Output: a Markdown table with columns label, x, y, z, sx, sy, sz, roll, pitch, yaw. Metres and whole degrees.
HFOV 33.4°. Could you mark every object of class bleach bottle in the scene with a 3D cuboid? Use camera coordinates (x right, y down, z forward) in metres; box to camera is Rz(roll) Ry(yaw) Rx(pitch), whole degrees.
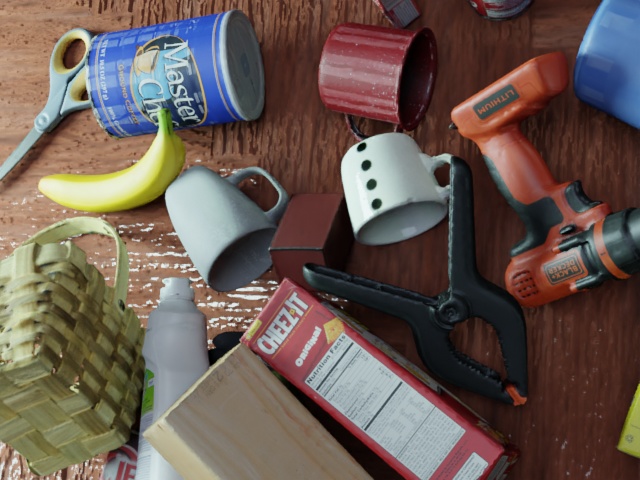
| label | x | y | z | sx | sy | sz | roll | pitch | yaw |
| --- | --- | --- | --- | --- | --- | --- | --- | --- | --- |
| bleach bottle | -0.122 | 0.155 | 0.910 | 0.068 | 0.103 | 0.251 | 6 | 73 | -22 |

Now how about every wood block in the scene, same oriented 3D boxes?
| label | x | y | z | sx | sy | sz | roll | pitch | yaw |
| --- | --- | --- | --- | --- | --- | --- | --- | --- | --- |
| wood block | -0.030 | 0.190 | 0.833 | 0.206 | 0.091 | 0.090 | 47 | 64 | -1 |

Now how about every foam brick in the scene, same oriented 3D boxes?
| label | x | y | z | sx | sy | sz | roll | pitch | yaw |
| --- | --- | --- | --- | --- | --- | --- | --- | --- | --- |
| foam brick | -0.006 | 0.001 | 0.944 | 0.051 | 0.053 | 0.078 | 0 | 40 | 19 |

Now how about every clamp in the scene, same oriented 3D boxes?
| label | x | y | z | sx | sy | sz | roll | pitch | yaw |
| --- | --- | --- | --- | --- | --- | --- | --- | --- | --- |
| clamp | 0.112 | 0.046 | 0.883 | 0.165 | 0.036 | 0.210 | -43 | 96 | 15 |

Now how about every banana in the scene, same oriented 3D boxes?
| label | x | y | z | sx | sy | sz | roll | pitch | yaw |
| --- | --- | --- | --- | --- | --- | --- | --- | --- | --- |
| banana | -0.190 | -0.061 | 1.019 | 0.198 | 0.037 | 0.069 | -23 | 96 | 35 |

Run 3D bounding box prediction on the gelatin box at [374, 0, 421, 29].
| label | x | y | z | sx | sy | sz | roll | pitch | yaw |
| --- | --- | --- | --- | --- | --- | --- | --- | --- | --- |
| gelatin box | 0.051 | -0.236 | 0.969 | 0.030 | 0.089 | 0.073 | -39 | 72 | 8 |

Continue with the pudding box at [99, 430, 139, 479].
| label | x | y | z | sx | sy | sz | roll | pitch | yaw |
| --- | --- | --- | --- | --- | --- | --- | --- | --- | --- |
| pudding box | -0.147 | 0.231 | 0.971 | 0.114 | 0.039 | 0.090 | 16 | 84 | 18 |

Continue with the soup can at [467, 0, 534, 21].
| label | x | y | z | sx | sy | sz | roll | pitch | yaw |
| --- | --- | --- | --- | --- | --- | --- | --- | --- | --- |
| soup can | 0.153 | -0.242 | 0.932 | 0.069 | 0.102 | 0.068 | -3 | 80 | 16 |

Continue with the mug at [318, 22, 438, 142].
| label | x | y | z | sx | sy | sz | roll | pitch | yaw |
| --- | --- | --- | --- | --- | --- | --- | --- | --- | --- |
| mug | 0.051 | -0.139 | 0.960 | 0.082 | 0.093 | 0.117 | 14 | 121 | 23 |

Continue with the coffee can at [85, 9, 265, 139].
| label | x | y | z | sx | sy | sz | roll | pitch | yaw |
| --- | --- | --- | --- | --- | --- | --- | --- | --- | --- |
| coffee can | -0.134 | -0.154 | 1.003 | 0.140 | 0.102 | 0.103 | -6 | 78 | 16 |

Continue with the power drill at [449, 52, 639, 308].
| label | x | y | z | sx | sy | sz | roll | pitch | yaw |
| --- | --- | --- | --- | --- | --- | --- | --- | --- | --- |
| power drill | 0.198 | -0.051 | 0.857 | 0.185 | 0.057 | 0.188 | -28 | 82 | 42 |

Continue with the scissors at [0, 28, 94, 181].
| label | x | y | z | sx | sy | sz | roll | pitch | yaw |
| --- | --- | --- | --- | --- | --- | --- | --- | --- | --- |
| scissors | -0.283 | -0.140 | 1.091 | 0.202 | 0.016 | 0.096 | -34 | 71 | 8 |

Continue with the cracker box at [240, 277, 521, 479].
| label | x | y | z | sx | sy | sz | roll | pitch | yaw |
| --- | --- | --- | --- | --- | --- | --- | --- | --- | --- |
| cracker box | 0.053 | 0.129 | 0.863 | 0.214 | 0.164 | 0.072 | 37 | 90 | 19 |

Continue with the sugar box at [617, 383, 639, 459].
| label | x | y | z | sx | sy | sz | roll | pitch | yaw |
| --- | --- | --- | --- | --- | --- | --- | --- | --- | --- |
| sugar box | 0.285 | 0.090 | 0.839 | 0.048 | 0.093 | 0.176 | 19 | 85 | 19 |

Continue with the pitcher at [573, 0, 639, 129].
| label | x | y | z | sx | sy | sz | roll | pitch | yaw |
| --- | --- | --- | --- | --- | --- | --- | --- | --- | --- |
| pitcher | 0.326 | -0.114 | 0.839 | 0.243 | 0.149 | 0.145 | 27 | 89 | 22 |
